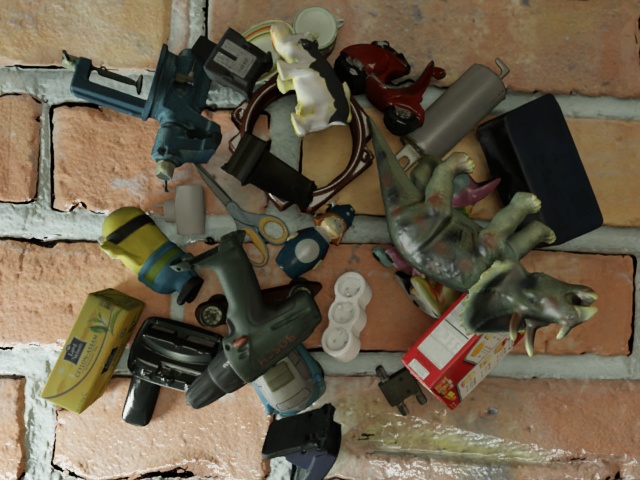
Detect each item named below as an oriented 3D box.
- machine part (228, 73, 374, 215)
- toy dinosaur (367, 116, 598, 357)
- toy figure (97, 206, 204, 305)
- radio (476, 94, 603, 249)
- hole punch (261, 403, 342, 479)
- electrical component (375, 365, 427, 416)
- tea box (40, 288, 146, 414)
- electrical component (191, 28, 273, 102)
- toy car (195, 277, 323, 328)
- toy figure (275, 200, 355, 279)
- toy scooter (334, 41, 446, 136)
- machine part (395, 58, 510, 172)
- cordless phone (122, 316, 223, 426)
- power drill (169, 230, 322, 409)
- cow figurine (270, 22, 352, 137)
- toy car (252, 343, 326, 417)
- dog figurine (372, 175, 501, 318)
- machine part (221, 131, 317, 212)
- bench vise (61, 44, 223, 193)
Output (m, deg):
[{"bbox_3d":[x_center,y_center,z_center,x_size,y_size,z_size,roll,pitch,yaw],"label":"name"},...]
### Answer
[{"bbox_3d":[-0.028,-0.158,0.848,0.201,0.087,0.201,-39,92,-4],"label":"machine part"},{"bbox_3d":[0.177,-0.006,0.738,0.405,0.131,0.192,35,81,26],"label":"toy dinosaur"},{"bbox_3d":[-0.260,0.023,0.838,0.180,0.082,0.089,35,70,4],"label":"toy figure"},{"bbox_3d":[0.349,-0.104,0.858,0.131,0.073,0.229,-23,91,-25],"label":"radio"},{"bbox_3d":[-0.018,0.326,0.831,0.116,0.142,0.092,-21,94,7],"label":"hole punch"},{"bbox_3d":[0.134,0.241,0.891,0.063,0.021,0.094,-32,91,-3],"label":"electrical component"},{"bbox_3d":[-0.344,0.165,0.824,0.068,0.098,0.169,26,91,-3],"label":"tea box"},{"bbox_3d":[-0.135,-0.266,0.785,0.119,0.048,0.075,35,86,1],"label":"electrical component"},{"bbox_3d":[-0.094,0.100,0.844,0.202,0.089,0.053,-11,91,-5],"label":"toy car"},{"bbox_3d":[-0.001,-0.002,0.866,0.154,0.058,0.064,-42,125,-4],"label":"toy figure"},{"bbox_3d":[0.119,-0.257,0.852,0.135,0.075,0.184,-39,73,-12],"label":"toy scooter"},{"bbox_3d":[0.214,-0.199,0.867,0.243,0.079,0.079,-43,93,-4],"label":"machine part"},{"bbox_3d":[-0.237,0.224,0.850,0.147,0.089,0.184,17,100,-4],"label":"cordless phone"},{"bbox_3d":[-0.128,0.104,0.754,0.232,0.086,0.207,-28,95,-4],"label":"power drill"},{"bbox_3d":[-0.013,-0.238,0.771,0.098,0.068,0.167,-16,91,-3],"label":"cow figurine"},{"bbox_3d":[-0.059,0.204,0.840,0.109,0.103,0.161,-30,94,-4],"label":"toy car"},{"bbox_3d":[0.206,-0.008,0.855,0.219,0.108,0.191,-41,92,-5],"label":"dog figurine"},{"bbox_3d":[-0.068,-0.096,0.785,0.139,0.039,0.084,34,83,-2],"label":"machine part"},{"bbox_3d":[-0.265,-0.205,0.805,0.240,0.129,0.223,16,81,-21],"label":"bench vise"}]
